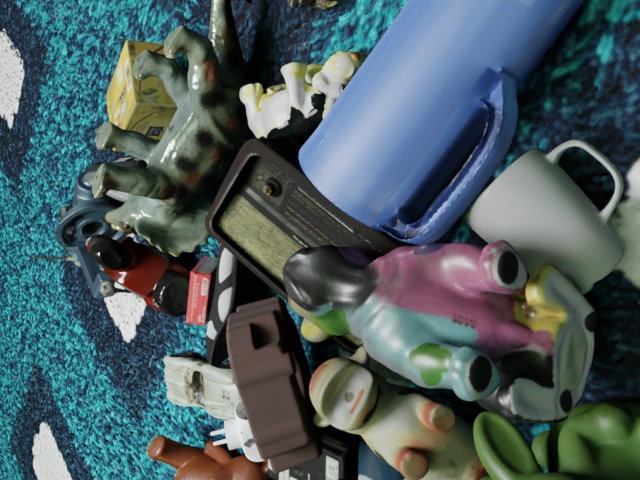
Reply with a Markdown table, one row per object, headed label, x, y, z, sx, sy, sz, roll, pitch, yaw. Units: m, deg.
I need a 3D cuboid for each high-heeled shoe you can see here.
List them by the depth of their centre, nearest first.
| label | x | y | z | sx | sy | sz | roll | pitch | yaw |
| --- | --- | --- | --- | --- | --- | --- | --- | --- | --- |
| high-heeled shoe | -0.122 | 0.043 | 0.710 | 0.145 | 0.086 | 0.248 | 51 | 120 | 29 |

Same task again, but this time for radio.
| label | x | y | z | sx | sy | sz | roll | pitch | yaw |
| --- | --- | --- | --- | --- | --- | --- | --- | --- | --- |
| radio | -0.001 | -0.002 | 0.561 | 0.230 | 0.073 | 0.131 | 38 | 120 | 14 |

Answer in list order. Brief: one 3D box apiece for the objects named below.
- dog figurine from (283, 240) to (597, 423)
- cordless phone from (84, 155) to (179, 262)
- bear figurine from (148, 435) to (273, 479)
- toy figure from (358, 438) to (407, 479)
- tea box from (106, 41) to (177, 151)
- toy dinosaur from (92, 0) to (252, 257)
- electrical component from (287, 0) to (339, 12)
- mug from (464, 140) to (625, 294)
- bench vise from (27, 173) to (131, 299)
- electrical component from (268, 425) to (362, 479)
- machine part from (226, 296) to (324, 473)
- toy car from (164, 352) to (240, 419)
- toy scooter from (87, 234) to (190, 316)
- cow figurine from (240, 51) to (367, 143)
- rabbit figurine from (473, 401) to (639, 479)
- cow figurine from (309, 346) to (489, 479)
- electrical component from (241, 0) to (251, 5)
| label | x | y | z | sx | sy | sz | roll | pitch | yaw |
| --- | --- | --- | --- | --- | --- | --- | --- | --- | --- |
| dog figurine | 0.075 | 0.059 | 0.432 | 0.219 | 0.191 | 0.108 | 3 | 71 | 54 |
| cordless phone | -0.285 | -0.043 | 0.860 | 0.147 | 0.089 | 0.184 | 3 | 115 | 42 |
| bear figurine | -0.149 | 0.334 | 0.735 | 0.196 | 0.132 | 0.120 | -23 | 51 | 48 |
| toy figure | 0.074 | 0.285 | 0.572 | 0.064 | 0.058 | 0.154 | 173 | 88 | -80 |
| tea box | -0.262 | -0.203 | 0.789 | 0.170 | 0.068 | 0.098 | -23 | 75 | 58 |
| toy dinosaur | -0.158 | -0.136 | 0.686 | 0.404 | 0.192 | 0.131 | -51 | 45 | 16 |
| electrical component | 0.002 | -0.298 | 0.584 | 0.102 | 0.045 | 0.078 | -68 | 25 | 20 |
| mug | 0.189 | -0.017 | 0.423 | 0.107 | 0.081 | 0.109 | 49 | 117 | 15 |
| bench vise | -0.399 | 0.013 | 0.933 | 0.223 | 0.129 | 0.241 | -52 | 54 | 31 |
| electrical component | -0.005 | 0.265 | 0.640 | 0.134 | 0.058 | 0.114 | 9 | 99 | 42 |
| machine part | -0.042 | 0.144 | 0.560 | 0.056 | 0.179 | 0.179 | -17 | 81 | 1 |
| toy car | -0.172 | 0.211 | 0.787 | 0.202 | 0.056 | 0.073 | -2 | 94 | 42 |
| toy scooter | -0.267 | 0.045 | 0.804 | 0.135 | 0.183 | 0.075 | 13 | 68 | 58 |
| cow figurine | -0.013 | -0.145 | 0.595 | 0.167 | 0.068 | 0.098 | -7 | 95 | 46 |
| rabbit figurine | 0.184 | 0.173 | 0.378 | 0.159 | 0.170 | 0.121 | 8 | 99 | 41 |
| cow figurine | 0.073 | 0.165 | 0.487 | 0.085 | 0.195 | 0.127 | -59 | 20 | -11 |
| electrical component | -0.087 | -0.342 | 0.637 | 0.119 | 0.075 | 0.048 | -36 | 72 | 43 |
